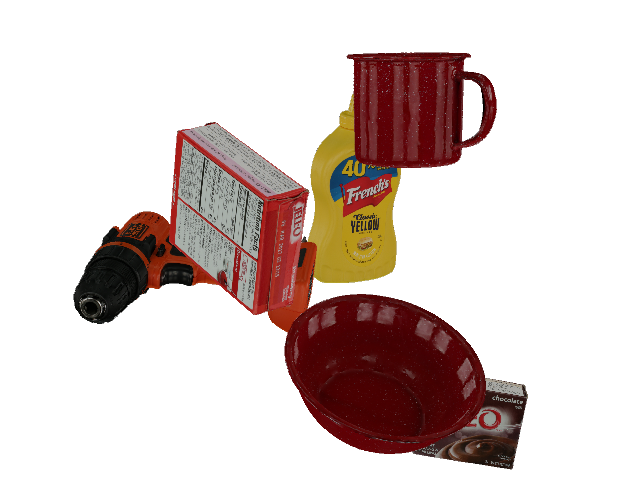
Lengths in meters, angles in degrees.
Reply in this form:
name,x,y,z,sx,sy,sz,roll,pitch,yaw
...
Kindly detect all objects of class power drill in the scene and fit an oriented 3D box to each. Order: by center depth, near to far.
name,x,y,z,sx,sy,sz,roll,pitch,yaw
power drill,-0.101,0.031,0.909,0.187,0.057,0.184,10,23,3

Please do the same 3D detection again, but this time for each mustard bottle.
name,x,y,z,sx,sy,sz,roll,pitch,yaw
mustard bottle,0.036,-0.055,1.089,0.096,0.192,0.058,-6,20,-26

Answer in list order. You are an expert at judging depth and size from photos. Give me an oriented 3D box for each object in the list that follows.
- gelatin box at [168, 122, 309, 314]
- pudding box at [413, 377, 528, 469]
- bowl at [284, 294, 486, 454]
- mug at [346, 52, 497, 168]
name,x,y,z,sx,sy,sz,roll,pitch,yaw
gelatin box,-0.046,-0.013,0.584,0.030,0.073,0.089,-18,40,-36
pudding box,0.160,0.192,1.153,0.113,0.090,0.039,8,21,2
bowl,0.046,0.115,0.846,0.162,0.055,0.162,9,36,-7
mug,0.077,-0.098,0.799,0.117,0.081,0.093,6,13,30
